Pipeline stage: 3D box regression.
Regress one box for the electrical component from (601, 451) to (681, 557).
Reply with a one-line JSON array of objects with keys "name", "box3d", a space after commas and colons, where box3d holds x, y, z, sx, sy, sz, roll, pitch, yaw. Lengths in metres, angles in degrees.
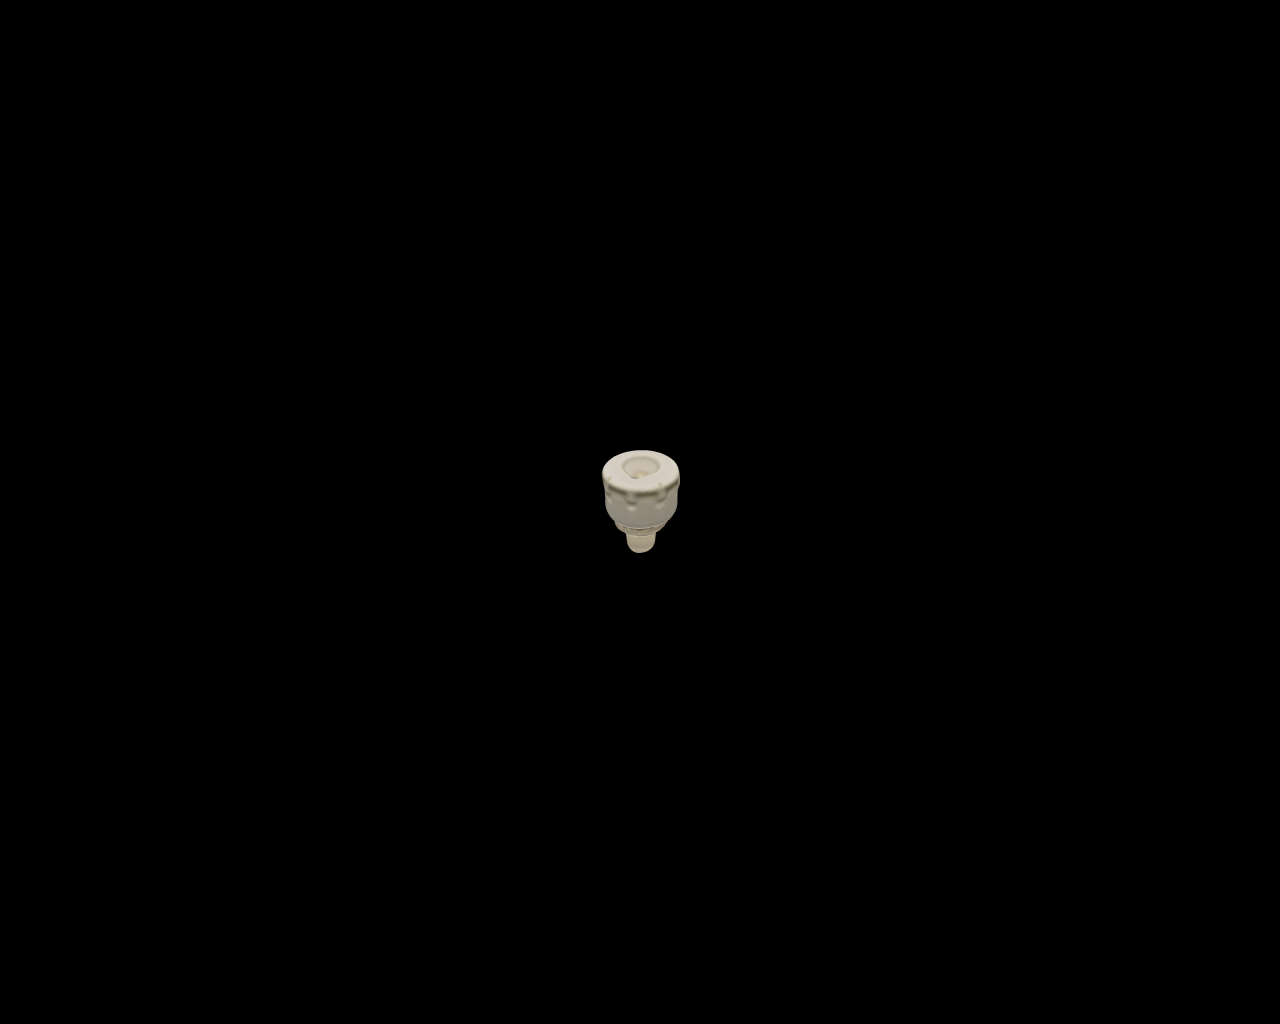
[{"name": "electrical component", "box3d": [0.001, -0.003, 0.650, 0.048, 0.062, 0.048, 0, 33, 0]}]
